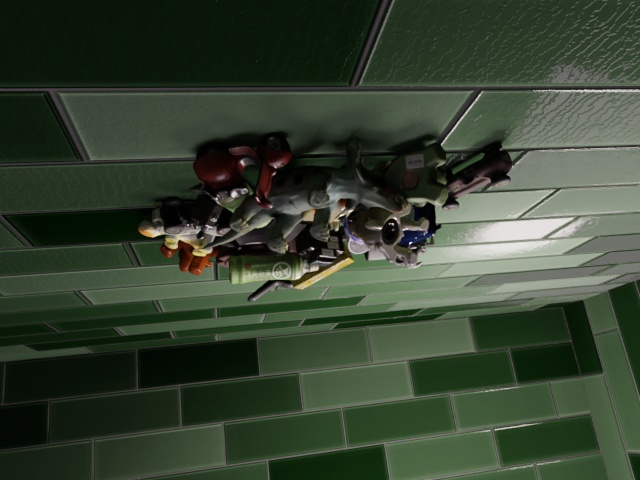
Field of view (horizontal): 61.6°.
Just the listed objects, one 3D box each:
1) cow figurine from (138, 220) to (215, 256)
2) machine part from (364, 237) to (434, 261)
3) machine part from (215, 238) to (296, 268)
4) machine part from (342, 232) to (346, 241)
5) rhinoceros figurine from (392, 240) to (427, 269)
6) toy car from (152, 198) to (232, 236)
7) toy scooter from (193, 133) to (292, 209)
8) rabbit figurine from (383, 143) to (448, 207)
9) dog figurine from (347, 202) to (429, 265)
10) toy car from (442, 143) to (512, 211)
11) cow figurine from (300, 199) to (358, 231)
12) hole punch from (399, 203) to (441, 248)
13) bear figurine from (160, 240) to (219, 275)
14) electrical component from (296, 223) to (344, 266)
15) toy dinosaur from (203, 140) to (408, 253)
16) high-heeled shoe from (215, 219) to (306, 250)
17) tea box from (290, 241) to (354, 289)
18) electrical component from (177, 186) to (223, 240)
[{"bbox_3d":[-0.321,-0.030,1.225,0.167,0.098,0.068,20,158,-19],"label":"cow figurine"},{"bbox_3d":[0.215,0.016,1.568,0.243,0.079,0.079,-5,162,-7],"label":"machine part"},{"bbox_3d":[-0.163,0.021,1.426,0.201,0.087,0.201,-16,161,23],"label":"machine part"},{"bbox_3d":[0.051,-0.009,1.497,0.139,0.039,0.084,-8,167,-3],"label":"machine part"},{"bbox_3d":[0.234,0.016,1.438,0.112,0.073,0.190,-13,-156,19],"label":"rhinoceros figurine"},{"bbox_3d":[-0.268,-0.049,1.189,0.202,0.073,0.056,1,159,-23],"label":"toy car"},{"bbox_3d":[-0.137,-0.112,0.954,0.184,0.135,0.075,-9,163,8],"label":"toy scooter"},{"bbox_3d":[0.202,-0.117,1.115,0.159,0.121,0.170,-15,175,27],"label":"rabbit figurine"},{"bbox_3d":[0.101,-0.029,1.110,0.191,0.121,0.172,17,167,46],"label":"dog figurine"},{"bbox_3d":[0.320,-0.131,1.151,0.053,0.089,0.202,5,160,-37],"label":"toy car"},{"bbox_3d":[0.012,-0.072,1.196,0.195,0.085,0.127,-9,159,-44],"label":"cow figurine"},{"bbox_3d":[0.218,-0.053,1.319,0.092,0.116,0.142,19,149,-37],"label":"hole punch"},{"bbox_3d":[-0.331,0.038,1.360,0.120,0.132,0.196,35,147,-5],"label":"bear figurine"},{"bbox_3d":[-0.003,-0.004,1.335,0.115,0.134,0.058,9,156,-36],"label":"electrical component"},{"bbox_3d":[-0.043,-0.083,1.034,0.405,0.192,0.131,-7,126,27],"label":"toy dinosaur"},{"bbox_3d":[-0.135,-0.047,1.296,0.249,0.145,0.086,-26,122,-15],"label":"high-heeled shoe"},{"bbox_3d":[-0.001,0.064,1.446,0.170,0.068,0.098,-29,168,6],"label":"tea box"},{"bbox_3d":[-0.250,-0.062,1.120,0.045,0.078,0.102,23,102,-52],"label":"electrical component"}]
